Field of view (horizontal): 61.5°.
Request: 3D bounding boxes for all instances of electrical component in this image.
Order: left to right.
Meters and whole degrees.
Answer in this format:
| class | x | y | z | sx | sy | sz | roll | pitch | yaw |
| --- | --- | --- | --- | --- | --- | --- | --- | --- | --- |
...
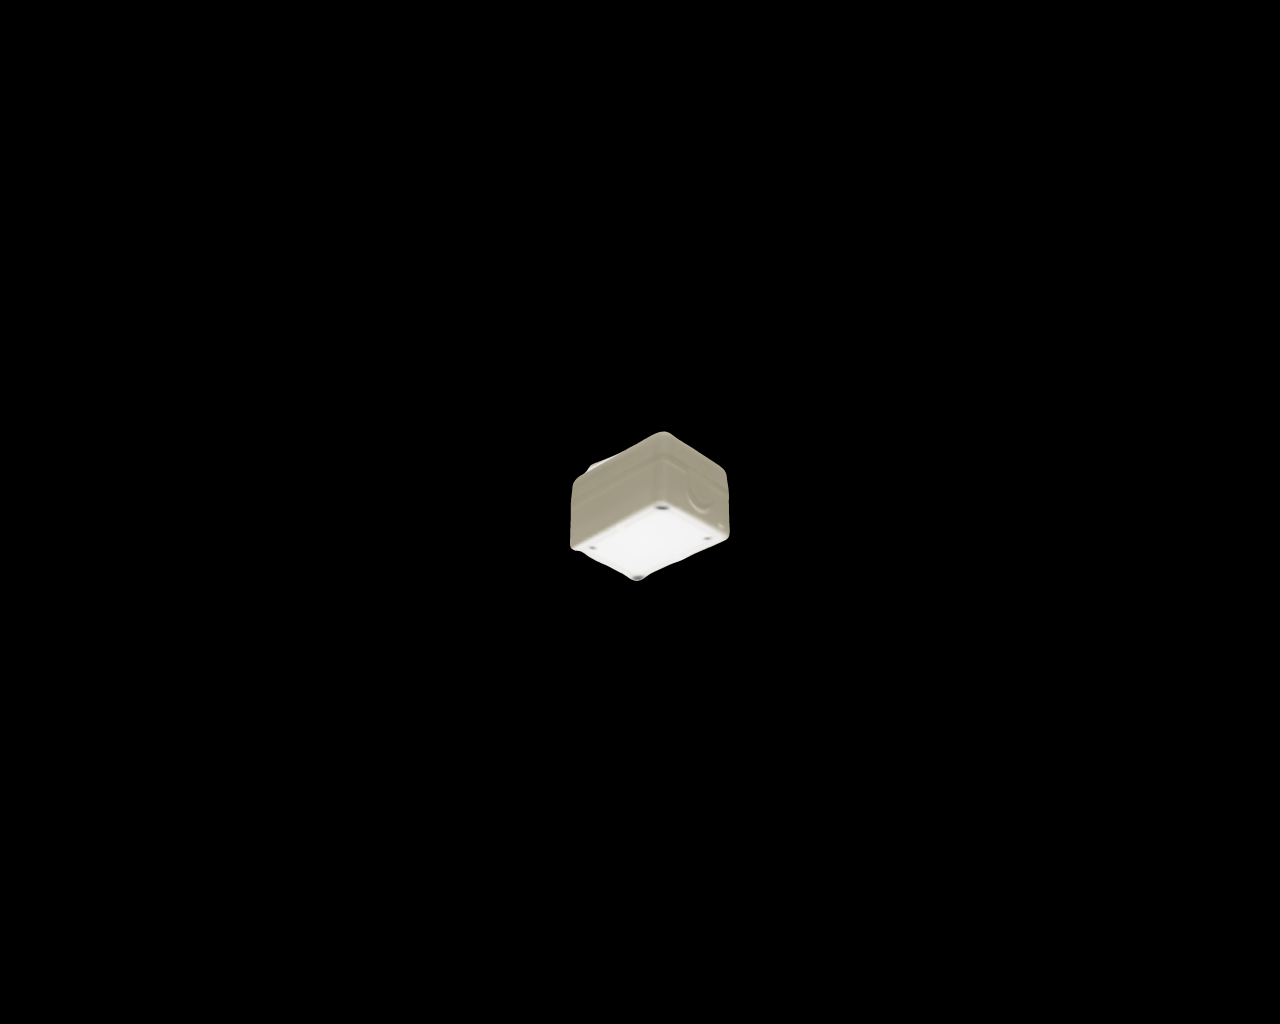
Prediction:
| class | x | y | z | sx | sy | sz | roll | pitch | yaw |
| --- | --- | --- | --- | --- | --- | --- | --- | --- | --- |
| electrical component | 0.001 | -0.003 | 0.650 | 0.096 | 0.061 | 0.061 | -27 | -42 | 36 |
